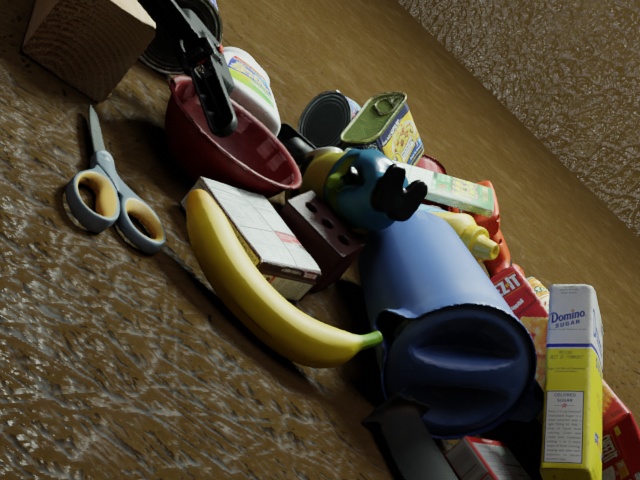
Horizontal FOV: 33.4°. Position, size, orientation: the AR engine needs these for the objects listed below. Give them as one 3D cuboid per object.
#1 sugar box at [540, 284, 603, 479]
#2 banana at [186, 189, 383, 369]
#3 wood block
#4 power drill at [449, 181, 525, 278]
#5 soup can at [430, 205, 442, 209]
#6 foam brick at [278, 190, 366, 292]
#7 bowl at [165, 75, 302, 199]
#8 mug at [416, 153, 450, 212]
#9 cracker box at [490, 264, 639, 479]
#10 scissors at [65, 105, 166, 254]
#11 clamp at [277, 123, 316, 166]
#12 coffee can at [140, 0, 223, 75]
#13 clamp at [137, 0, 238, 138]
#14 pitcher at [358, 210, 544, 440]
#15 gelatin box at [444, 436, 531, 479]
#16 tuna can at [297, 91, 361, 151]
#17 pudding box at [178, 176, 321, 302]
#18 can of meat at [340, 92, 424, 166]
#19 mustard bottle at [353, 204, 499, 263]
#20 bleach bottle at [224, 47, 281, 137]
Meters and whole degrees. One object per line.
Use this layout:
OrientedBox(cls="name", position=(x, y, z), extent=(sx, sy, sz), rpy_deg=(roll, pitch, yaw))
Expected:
OrientedBox(cls="sugar box", position=(0.221, 0.135, 0.924), extent=(0.093, 0.048, 0.176), rpy_deg=(61, 35, -51))
OrientedBox(cls="banana", position=(-0.043, 0.042, 0.850), extent=(0.198, 0.037, 0.069), rpy_deg=(40, 45, -2))
OrientedBox(cls="wood block", position=(-0.222, -0.229, 1.051), extent=(0.090, 0.091, 0.206), rpy_deg=(34, 19, -24))
OrientedBox(cls="power drill", position=(0.215, 0.037, 1.286), extent=(0.184, 0.057, 0.187), rpy_deg=(-93, 161, -61))
OrientedBox(cls="soup can", position=(0.132, 0.010, 1.262), extent=(0.068, 0.069, 0.102), rpy_deg=(36, 20, -18))
OrientedBox(cls="foam brick", position=(-0.007, 0.001, 1.010), extent=(0.078, 0.051, 0.052), rpy_deg=(45, 28, 10))
OrientedBox(cls="bowl", position=(-0.095, -0.087, 1.038), extent=(0.162, 0.055, 0.162), rpy_deg=(37, 19, -15))
OrientedBox(cls="mug", position=(0.109, -0.053, 1.347), extent=(0.117, 0.093, 0.081), rpy_deg=(8, 30, -4))
OrientedBox(cls="cracker box", position=(0.244, 0.149, 1.079), extent=(0.164, 0.072, 0.214), rpy_deg=(55, 4, -46))
OrientedBox(cls="scissors", position=(-0.164, -0.049, 0.876), extent=(0.096, 0.016, 0.202), rpy_deg=(37, 19, -19))
OrientedBox(cls="clamp", position=(0.012, -0.080, 1.272), extent=(0.171, 0.039, 0.120), rpy_deg=(40, 12, -25))
OrientedBox(cls="coffee can", position=(-0.169, -0.263, 1.220), extent=(0.102, 0.103, 0.140), rpy_deg=(32, 21, -27))
OrientedBox(cls="clamp", position=(-0.111, -0.166, 0.999), extent=(0.164, 0.036, 0.210), rpy_deg=(62, 6, 0))
OrientedBox(cls="pitcher", position=(0.112, 0.070, 0.993), extent=(0.243, 0.145, 0.149), rpy_deg=(-104, -178, -65))
OrientedBox(cls="gelatin box", position=(0.154, 0.211, 0.903), extent=(0.073, 0.030, 0.089), rpy_deg=(20, 29, -51))
OrientedBox(cls="tuna can", position=(0.014, -0.142, 1.343), extent=(0.033, 0.086, 0.086), rpy_deg=(22, 26, -48))
OrientedBox(cls="pudding box", position=(-0.061, -0.001, 0.939), extent=(0.089, 0.039, 0.114), rpy_deg=(14, 31, -52))
OrientedBox(cls="can of meat", position=(0.080, -0.119, 1.310), extent=(0.102, 0.058, 0.084), rpy_deg=(-54, 131, -36))
OrientedBox(cls="mustard bottle", position=(0.111, -0.013, 1.161), extent=(0.192, 0.058, 0.096), rpy_deg=(20, 2, 39))
OrientedBox(cls="bleach bottle", position=(-0.101, -0.176, 1.227), extent=(0.102, 0.068, 0.251), rpy_deg=(35, 16, -19))
